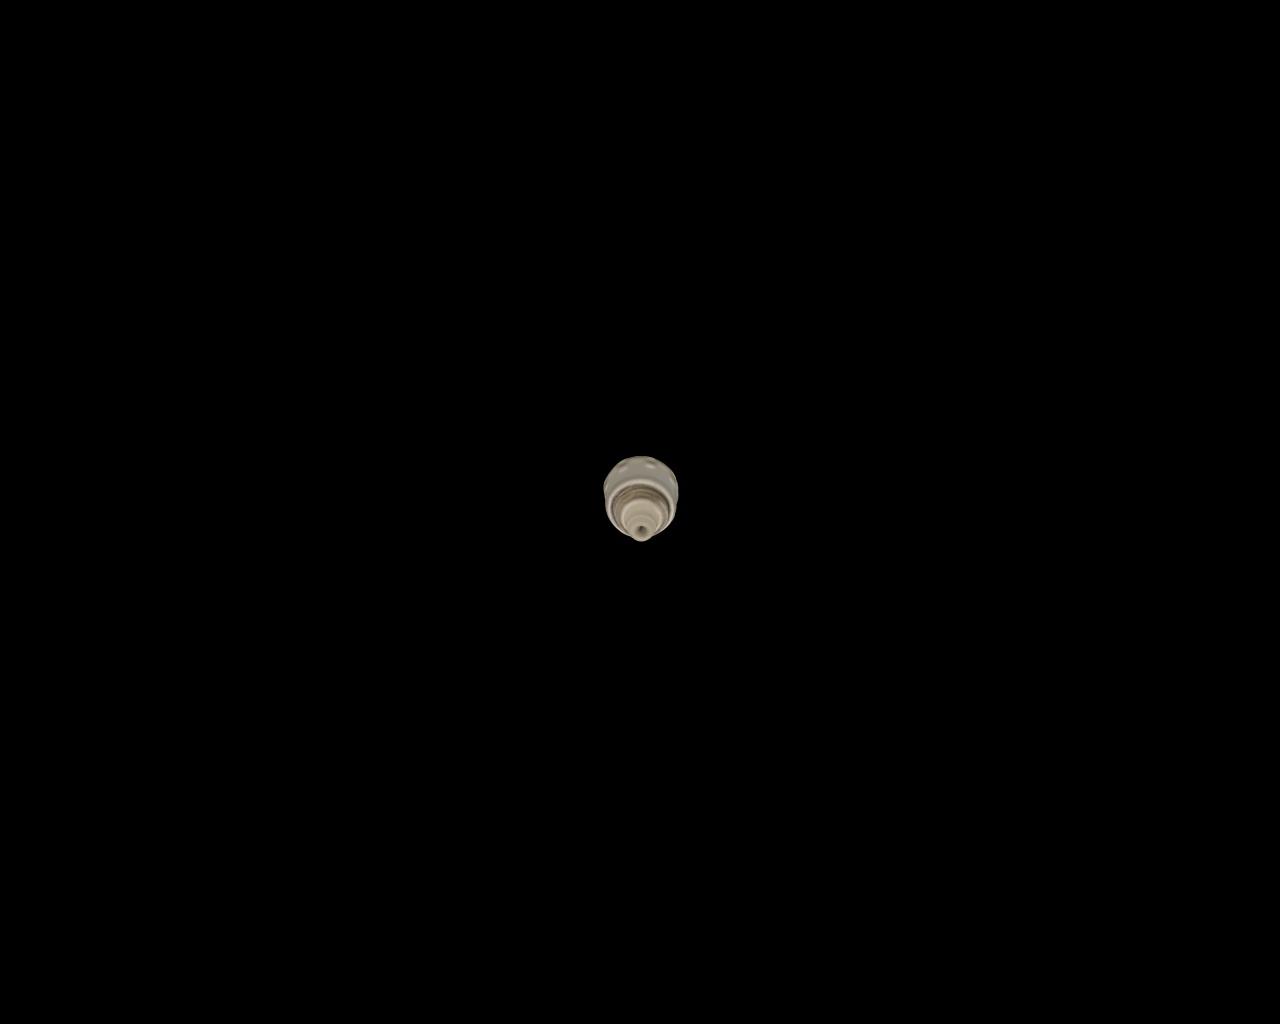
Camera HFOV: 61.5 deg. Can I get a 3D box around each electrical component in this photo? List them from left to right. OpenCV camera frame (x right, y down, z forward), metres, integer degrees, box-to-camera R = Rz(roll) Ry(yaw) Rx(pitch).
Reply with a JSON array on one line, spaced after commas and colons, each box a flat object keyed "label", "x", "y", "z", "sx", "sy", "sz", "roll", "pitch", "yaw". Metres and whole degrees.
[{"label": "electrical component", "x": 0.001, "y": -0.003, "z": 0.650, "sx": 0.048, "sy": 0.048, "sz": 0.062, "roll": 0, "pitch": 28, "yaw": 0}]
